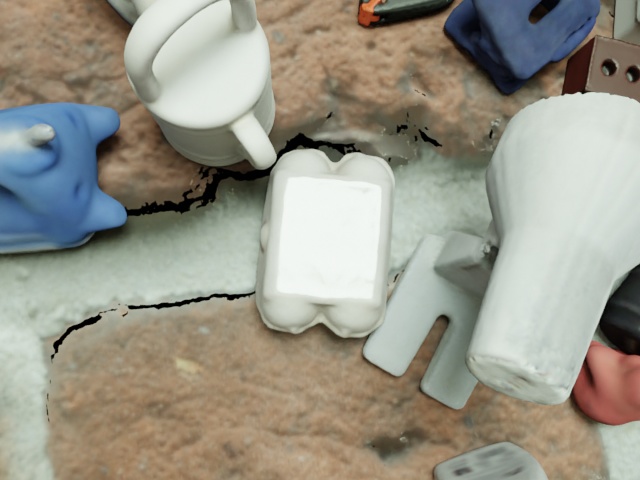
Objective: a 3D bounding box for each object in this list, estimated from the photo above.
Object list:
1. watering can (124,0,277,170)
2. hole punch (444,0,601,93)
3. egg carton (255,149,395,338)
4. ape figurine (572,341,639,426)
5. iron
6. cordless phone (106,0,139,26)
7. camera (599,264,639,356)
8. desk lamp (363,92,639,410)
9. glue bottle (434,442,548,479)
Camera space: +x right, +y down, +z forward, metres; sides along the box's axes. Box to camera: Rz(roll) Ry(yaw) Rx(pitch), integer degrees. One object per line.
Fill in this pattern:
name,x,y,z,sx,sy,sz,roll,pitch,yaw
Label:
watering can,-0.090,-0.128,0.407,0.173,0.194,0.101,32,83,0
hole punch,0.180,-0.197,0.484,0.109,0.091,0.101,-43,88,-7
egg carton,0.004,0.002,0.462,0.107,0.069,0.150,4,84,-3
ape figurine,0.247,0.114,0.455,0.076,0.092,0.078,-43,88,-7
iron,-0.283,-0.049,0.412,0.258,0.141,0.119,-6,84,-4
cordless phone,-0.122,-0.253,0.423,0.094,0.185,0.148,44,83,2
camera,0.286,0.025,0.463,0.143,0.100,0.137,43,83,2
desk lamp,0.134,0.025,0.396,0.118,0.213,0.203,29,83,0
glue bottle,0.137,0.186,0.400,0.078,0.173,0.037,-15,85,-5
